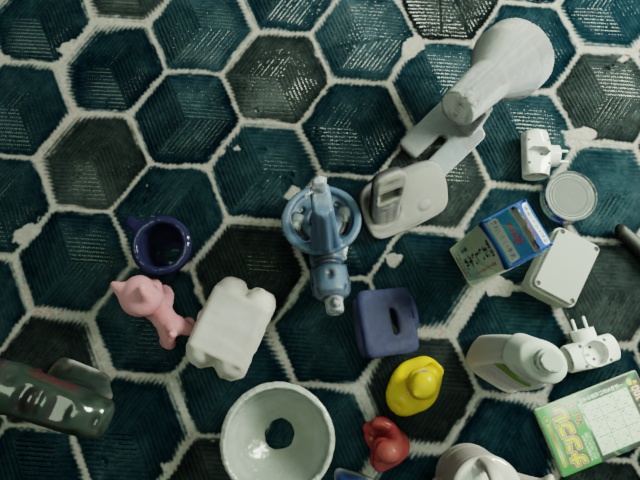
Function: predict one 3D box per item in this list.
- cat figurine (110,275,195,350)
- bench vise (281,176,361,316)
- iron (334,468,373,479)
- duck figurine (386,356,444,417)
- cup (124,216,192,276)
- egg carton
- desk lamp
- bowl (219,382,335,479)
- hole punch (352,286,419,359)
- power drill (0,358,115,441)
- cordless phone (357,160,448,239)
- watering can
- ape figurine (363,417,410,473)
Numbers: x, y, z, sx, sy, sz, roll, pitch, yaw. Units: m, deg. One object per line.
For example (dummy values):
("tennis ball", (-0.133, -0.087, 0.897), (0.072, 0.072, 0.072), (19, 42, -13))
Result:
("cat figurine", (-0.255, 0.104, 0.873), (0.067, 0.118, 0.127), (-39, 81, -8))
("bench vise", (0.019, -0.002, 0.846), (0.121, 0.220, 0.207), (-26, 80, -5))
("iron", (0.107, 0.437, 0.799), (0.119, 0.141, 0.258), (-41, 82, -8))
("duck figurine", (0.148, 0.224, 0.870), (0.104, 0.086, 0.077), (-44, 82, -8))
("cup", (-0.251, 0.009, 0.904), (0.117, 0.095, 0.092), (35, 80, 6))
("egg carton", (-0.140, 0.137, 0.893), (0.107, 0.069, 0.150), (22, 79, 4))
("desk lamp", (0.242, -0.216, 0.895), (0.118, 0.213, 0.203), (44, 81, 8))
("bowl", (-0.061, 0.296, 0.859), (0.167, 0.075, 0.167), (0, 79, -1))
("hole punch", (0.104, 0.126, 0.887), (0.101, 0.091, 0.108), (-9, 79, -2))
("power drill", (-0.387, 0.211, 0.803), (0.229, 0.208, 0.076), (19, 79, 3))
("cordless phone", (0.133, -0.078, 0.880), (0.147, 0.185, 0.094), (-26, 80, -6))
("watering can", (0.235, 0.344, 0.792), (0.173, 0.194, 0.101), (-24, 80, -5))
("ape figurine", (0.098, 0.307, 0.850), (0.076, 0.092, 0.078), (21, 79, 4))
